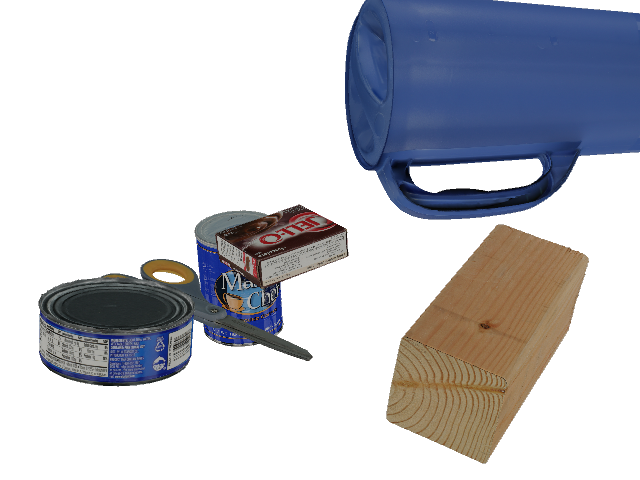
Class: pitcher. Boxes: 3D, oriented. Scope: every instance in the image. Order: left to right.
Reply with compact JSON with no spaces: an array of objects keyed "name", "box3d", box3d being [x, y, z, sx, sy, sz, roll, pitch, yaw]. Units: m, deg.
[{"name":"pitcher","box3d":[0.146,-0.110,0.812,0.242,0.149,0.145,-1,29,-13]}]

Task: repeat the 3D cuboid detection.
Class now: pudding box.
[{"name":"pudding box","box3d":[-0.040,0.005,1.126,0.113,0.039,0.090,-22,29,-28]}]

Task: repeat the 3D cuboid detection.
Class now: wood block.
[{"name":"wood block","box3d":[0.145,0.079,0.902,0.091,0.090,0.205,22,36,21]}]

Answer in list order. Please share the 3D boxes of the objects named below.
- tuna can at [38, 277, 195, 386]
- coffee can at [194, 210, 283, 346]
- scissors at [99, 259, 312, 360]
[{"name":"tuna can","box3d":[-0.114,0.050,0.596,0.086,0.034,0.086,5,16,-2]},{"name":"coffee can","box3d":[-0.100,0.046,1.334,0.103,0.140,0.103,-2,25,1]},{"name":"scissors","box3d":[-0.090,0.054,0.905,0.202,0.016,0.096,13,26,13]}]
